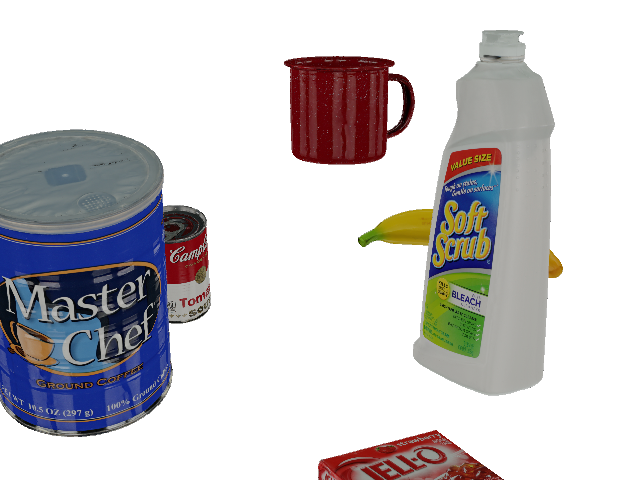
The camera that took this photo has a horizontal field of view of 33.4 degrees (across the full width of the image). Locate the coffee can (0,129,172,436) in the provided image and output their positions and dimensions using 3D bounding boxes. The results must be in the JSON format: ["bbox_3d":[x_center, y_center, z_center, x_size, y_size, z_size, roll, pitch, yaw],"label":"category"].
[{"bbox_3d":[-0.136,0.023,0.597,0.103,0.140,0.103,2,32,-1],"label":"coffee can"}]

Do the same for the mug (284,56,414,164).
[{"bbox_3d":[0.027,-0.112,0.906,0.117,0.081,0.093,-7,17,-25],"label":"mug"}]

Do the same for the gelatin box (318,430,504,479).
[{"bbox_3d":[0.053,0.143,0.604,0.089,0.030,0.073,-6,22,-33],"label":"gelatin box"}]

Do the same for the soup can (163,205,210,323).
[{"bbox_3d":[-0.147,0.025,1.084,0.068,0.102,0.068,0,32,0],"label":"soup can"}]

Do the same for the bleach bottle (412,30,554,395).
[{"bbox_3d":[0.118,-0.023,0.762,0.067,0.251,0.103,-10,19,-32],"label":"bleach bottle"}]

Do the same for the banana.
[{"bbox_3d":[0.140,0.001,1.044,0.198,0.037,0.069,8,46,17],"label":"banana"}]
